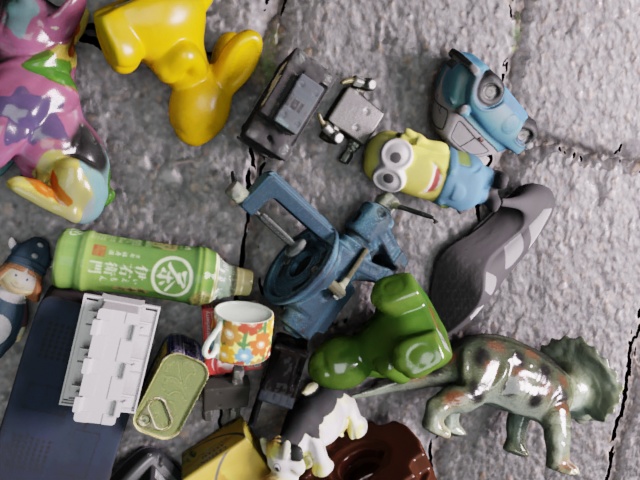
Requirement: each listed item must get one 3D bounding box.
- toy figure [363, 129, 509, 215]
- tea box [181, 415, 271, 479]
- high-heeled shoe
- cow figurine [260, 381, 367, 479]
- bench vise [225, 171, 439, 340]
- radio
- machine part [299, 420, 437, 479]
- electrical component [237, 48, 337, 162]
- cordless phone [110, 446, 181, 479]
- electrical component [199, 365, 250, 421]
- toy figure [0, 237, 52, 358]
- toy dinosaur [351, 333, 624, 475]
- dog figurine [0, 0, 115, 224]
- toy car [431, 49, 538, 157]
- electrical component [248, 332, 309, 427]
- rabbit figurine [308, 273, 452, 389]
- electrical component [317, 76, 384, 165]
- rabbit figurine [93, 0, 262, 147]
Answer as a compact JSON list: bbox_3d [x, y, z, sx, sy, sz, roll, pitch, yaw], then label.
[{"bbox_3d":[0.143,-0.084,0.688,0.180,0.089,0.082,12,90,-9],"label":"toy figure"},{"bbox_3d":[-0.098,0.332,0.707,0.098,0.068,0.169,-33,105,-8],"label":"tea box"},{"bbox_3d":[0.248,0.031,0.771,0.145,0.086,0.248,3,119,-46],"label":"high-heeled shoe"},{"bbox_3d":[-0.019,0.247,0.684,0.167,0.068,0.098,-30,102,-44],"label":"cow figurine"},{"bbox_3d":[-0.005,-0.005,0.652,0.223,0.129,0.240,-47,116,1],"label":"bench vise"},{"bbox_3d":[-0.285,0.177,0.630,0.131,0.073,0.229,17,95,-18],"label":"radio"},{"bbox_3d":[0.059,0.304,0.695,0.179,0.179,0.056,-23,102,-11],"label":"machine part"},{"bbox_3d":[-0.040,-0.150,0.614,0.058,0.134,0.115,29,92,-17],"label":"electrical component"},{"bbox_3d":[-0.246,0.366,0.676,0.184,0.089,0.146,-33,106,3],"label":"cordless phone"},{"bbox_3d":[-0.123,0.195,0.686,0.063,0.021,0.093,0,126,-17],"label":"electrical component"},{"bbox_3d":[-0.351,0.068,0.604,0.154,0.058,0.064,-60,146,-2],"label":"toy figure"},{"bbox_3d":[0.258,0.202,0.766,0.405,0.131,0.192,20,76,-10],"label":"toy dinosaur"},{"bbox_3d":[-0.277,-0.147,0.565,0.191,0.108,0.219,28,87,-19],"label":"dog figurine"},{"bbox_3d":[0.201,-0.164,0.704,0.103,0.109,0.161,-40,120,20],"label":"toy car"},{"bbox_3d":[-0.053,0.185,0.689,0.048,0.075,0.119,16,90,-3],"label":"electrical component"},{"bbox_3d":[0.068,0.128,0.677,0.170,0.159,0.121,-25,72,13],"label":"rabbit figurine"},{"bbox_3d":[0.039,-0.157,0.680,0.078,0.045,0.102,39,87,-16],"label":"electrical component"},{"bbox_3d":[-0.150,-0.195,0.604,0.162,0.122,0.173,-30,119,-19],"label":"rabbit figurine"}]
